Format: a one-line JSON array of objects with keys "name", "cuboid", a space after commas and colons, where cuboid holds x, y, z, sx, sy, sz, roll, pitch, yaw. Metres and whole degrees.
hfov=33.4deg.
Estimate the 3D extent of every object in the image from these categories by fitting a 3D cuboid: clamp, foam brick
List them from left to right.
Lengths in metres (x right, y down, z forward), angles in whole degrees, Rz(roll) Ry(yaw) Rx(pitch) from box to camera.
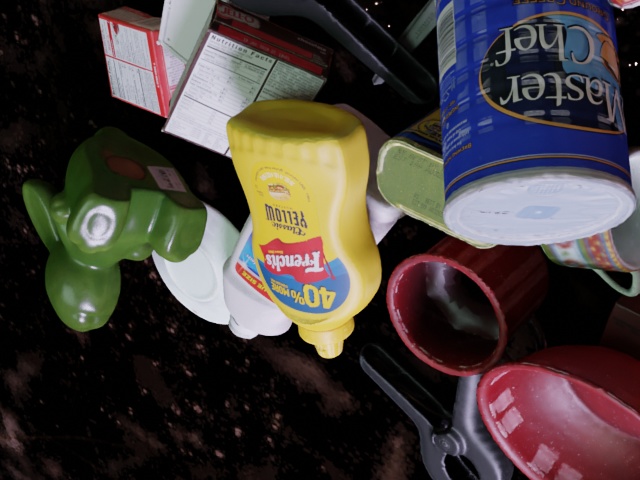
[{"name": "clamp", "cuboid": [-0.009, -0.179, 0.674, 0.210, 0.036, 0.165, 26, 149, 10]}, {"name": "clamp", "cuboid": [0.111, 0.145, 0.837, 0.120, 0.039, 0.171, -19, 106, 51]}, {"name": "foam brick", "cuboid": [0.225, 0.064, 0.680, 0.078, 0.051, 0.053, 30, 131, 25]}]

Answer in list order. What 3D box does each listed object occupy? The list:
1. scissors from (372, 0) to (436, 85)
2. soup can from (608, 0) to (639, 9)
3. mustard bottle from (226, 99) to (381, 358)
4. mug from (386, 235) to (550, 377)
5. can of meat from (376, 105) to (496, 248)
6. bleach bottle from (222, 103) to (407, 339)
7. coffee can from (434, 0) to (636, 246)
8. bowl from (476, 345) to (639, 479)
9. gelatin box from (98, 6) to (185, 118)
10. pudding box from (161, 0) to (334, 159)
[{"name": "scissors", "cuboid": [0.101, -0.153, 0.677, 0.096, 0.016, 0.202, 38, 134, 16]}, {"name": "soup can", "cuboid": [0.194, -0.165, 0.552, 0.102, 0.068, 0.068, -11, 108, 44]}, {"name": "mustard bottle", "cuboid": [-0.005, 0.001, 0.736, 0.096, 0.058, 0.191, 12, 127, 31]}, {"name": "mug", "cuboid": [0.114, 0.043, 0.739, 0.117, 0.081, 0.093, 48, 136, 7]}, {"name": "can of meat", "cuboid": [0.099, -0.047, 0.696, 0.102, 0.083, 0.057, 26, 130, 26]}, {"name": "bleach bottle", "cuboid": [-0.014, 0.009, 0.846, 0.102, 0.068, 0.251, 44, 138, 10]}, {"name": "coffee can", "cuboid": [0.118, -0.079, 0.600, 0.103, 0.102, 0.140, -21, 62, 46]}, {"name": "bowl", "cuboid": [0.181, 0.118, 0.679, 0.162, 0.055, 0.162, 32, 151, 20]}, {"name": "gelatin box", "cuboid": [-0.143, -0.146, 0.871, 0.089, 0.030, 0.073, 26, 131, 45]}, {"name": "pudding box", "cuboid": [-0.054, -0.107, 0.764, 0.090, 0.039, 0.114, 22, 137, -13]}]
